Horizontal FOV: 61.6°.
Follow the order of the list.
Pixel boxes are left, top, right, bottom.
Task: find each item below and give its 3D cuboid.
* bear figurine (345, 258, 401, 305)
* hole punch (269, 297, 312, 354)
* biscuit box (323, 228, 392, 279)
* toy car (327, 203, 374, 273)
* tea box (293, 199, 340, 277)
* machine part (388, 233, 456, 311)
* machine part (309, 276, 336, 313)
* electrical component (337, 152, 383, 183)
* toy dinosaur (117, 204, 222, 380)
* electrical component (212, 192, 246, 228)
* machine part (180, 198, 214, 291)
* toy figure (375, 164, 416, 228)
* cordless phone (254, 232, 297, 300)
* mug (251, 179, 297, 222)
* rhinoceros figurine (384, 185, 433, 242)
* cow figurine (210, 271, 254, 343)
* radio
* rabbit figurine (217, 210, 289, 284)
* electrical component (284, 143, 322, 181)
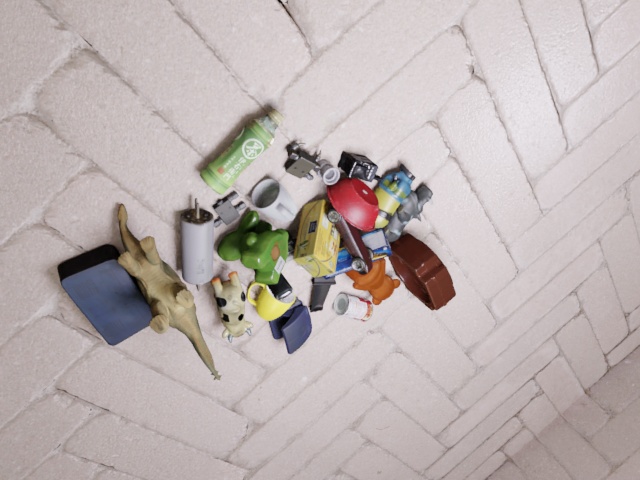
[{"bbox_3d":[0.148,0.099,1.552,0.120,0.132,0.195,-43,149,4],"label":"bear figurine"},{"bbox_3d":[-0.074,0.247,1.527,0.116,0.092,0.142,-25,126,-17],"label":"hole punch"},{"bbox_3d":[0.089,0.039,1.451,0.203,0.059,0.062,-21,148,11],"label":"biscuit box"},{"bbox_3d":[0.076,-0.008,1.354,0.053,0.089,0.202,-21,102,25],"label":"toy car"},{"bbox_3d":[-0.003,-0.004,1.346,0.068,0.169,0.098,-14,139,33],"label":"tea box"},{"bbox_3d":[0.291,0.090,1.547,0.087,0.202,0.200,-36,131,-7],"label":"machine part"},{"bbox_3d":[0.003,0.144,1.533,0.084,0.039,0.138,0,119,-35],"label":"machine part"},{"bbox_3d":[0.112,-0.180,1.355,0.119,0.075,0.047,8,117,-28],"label":"electrical component"},{"bbox_3d":[-0.336,0.133,1.208,0.105,0.198,0.471,-27,97,-11],"label":"toy dinosaur"},{"bbox_3d":[-0.224,-0.070,1.277,0.094,0.021,0.063,-36,130,-2],"label":"electrical component"},{"bbox_3d":[-0.288,0.017,1.261,0.079,0.079,0.243,-7,123,-25],"label":"machine part"},{"bbox_3d":[0.182,-0.113,1.427,0.082,0.089,0.180,35,102,-35],"label":"toy figure"},{"bbox_3d":[-0.085,0.067,1.338,0.147,0.184,0.088,-28,125,-10],"label":"cordless phone"},{"bbox_3d":[-0.095,-0.083,1.290,0.081,0.110,0.107,-53,144,-1],"label":"mug"},{"bbox_3d":[0.238,-0.074,1.495,0.112,0.073,0.190,32,102,-38],"label":"rhinoceros figurine"},{"bbox_3d":[-0.222,0.177,1.367,0.085,0.127,0.194,-16,154,-16],"label":"cow figurine"},{"bbox_3d":[-0.481,0.126,1.233,0.131,0.073,0.229,-28,131,-11],"label":"radio"},{"bbox_3d":[-0.170,0.010,1.284,0.121,0.170,0.159,49,55,-54],"label":"rabbit figurine"},{"bbox_3d":[-0.041,-0.189,1.288,0.102,0.045,0.078,17,139,-33],"label":"electrical component"}]
